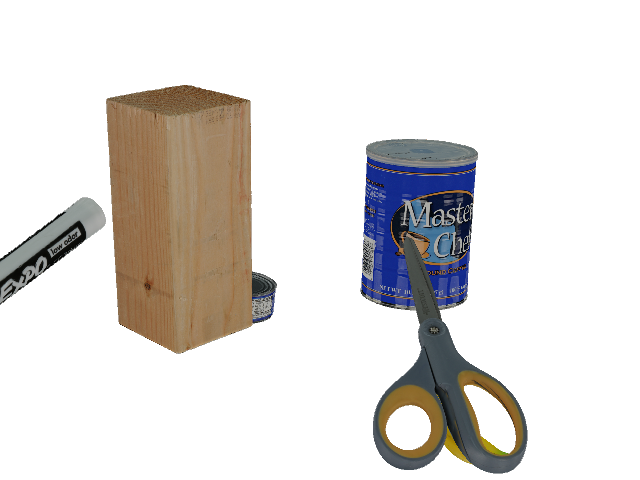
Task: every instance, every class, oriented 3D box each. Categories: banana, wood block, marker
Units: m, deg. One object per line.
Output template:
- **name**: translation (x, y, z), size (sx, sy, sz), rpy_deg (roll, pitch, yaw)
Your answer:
- **banana**: translation (0.167, 0.217, 1.280), size (0.069, 0.037, 0.198), rpy_deg (10, 20, -17)
- **wood block**: translation (-0.120, -0.021, 0.923), size (0.091, 0.206, 0.090), rpy_deg (20, 27, 41)
- **marker**: translation (-0.152, 0.017, 0.520), size (0.020, 0.020, 0.120), rpy_deg (0, 32, 41)

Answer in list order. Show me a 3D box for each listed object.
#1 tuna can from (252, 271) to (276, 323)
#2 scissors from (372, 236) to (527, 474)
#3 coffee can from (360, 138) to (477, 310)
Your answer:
- **tuna can**: translation (-0.090, 0.058, 1.115), size (0.086, 0.034, 0.086), rpy_deg (6, 15, -2)
- **scissors**: translation (0.056, 0.070, 0.661), size (0.096, 0.016, 0.202), rpy_deg (-16, 42, -15)
- **coffee can**: translation (0.091, -0.017, 0.997), size (0.103, 0.140, 0.103), rpy_deg (2, 16, -1)
